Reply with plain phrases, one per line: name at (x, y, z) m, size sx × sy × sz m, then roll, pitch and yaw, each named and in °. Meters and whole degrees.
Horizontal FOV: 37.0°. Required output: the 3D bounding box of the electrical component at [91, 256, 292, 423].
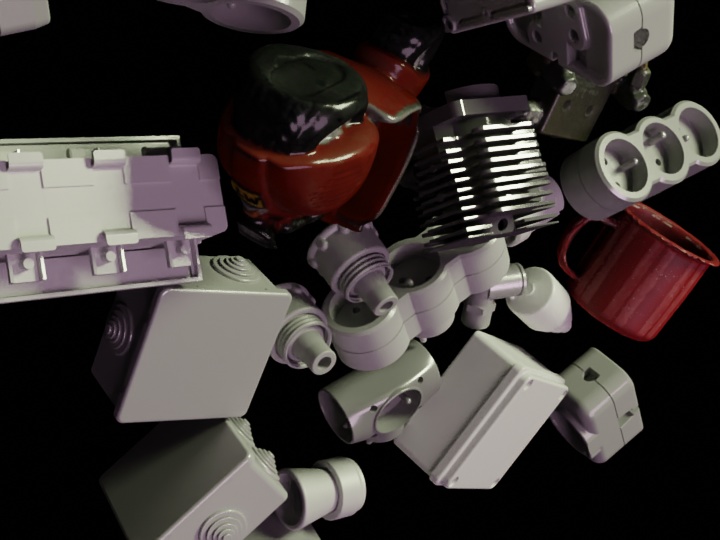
electrical component at (-0.100, 0.038, 0.624) m, size 0.100 × 0.048 × 0.099 m, roll 4°, pitch 118°, yaw -41°

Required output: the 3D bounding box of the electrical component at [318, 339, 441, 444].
electrical component at (0.014, 0.097, 0.768) m, size 0.077 × 0.044 × 0.079 m, roll -28°, pitch 143°, yaw -23°

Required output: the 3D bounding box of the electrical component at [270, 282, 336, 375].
electrical component at (-0.038, 0.041, 0.668) m, size 0.048 × 0.062 × 0.048 m, roll -22°, pitch 132°, yaw -26°

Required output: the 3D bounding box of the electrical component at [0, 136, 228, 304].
electrical component at (-0.132, -0.029, 0.527) m, size 0.121 × 0.063 × 0.078 m, roll -7°, pitch 85°, yaw -37°

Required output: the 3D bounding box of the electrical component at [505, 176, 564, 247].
electrical component at (0.113, -0.043, 0.748) m, size 0.046 × 0.040 × 0.040 m, roll -29°, pitch 135°, yaw -26°

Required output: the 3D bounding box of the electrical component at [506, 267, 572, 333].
electrical component at (0.142, 0.028, 0.825) m, size 0.040 × 0.040 × 0.078 m, roll -49°, pitch 139°, yaw 2°

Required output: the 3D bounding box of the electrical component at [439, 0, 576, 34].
electrical component at (0.081, -0.170, 0.589) m, size 0.061 × 0.096 × 0.061 m, roll -22°, pitch 103°, yaw -26°

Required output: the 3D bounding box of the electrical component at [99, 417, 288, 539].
electrical component at (-0.102, 0.134, 0.660) m, size 0.100 × 0.100 × 0.048 m, roll -42°, pitch 125°, yaw -6°

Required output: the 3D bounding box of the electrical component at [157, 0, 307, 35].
electrical component at (-0.078, -0.164, 0.489) m, size 0.138 × 0.052 × 0.073 m, roll 12°, pitch 82°, yaw -47°

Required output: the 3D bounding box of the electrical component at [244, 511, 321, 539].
electrical component at (-0.068, 0.233, 0.790) m, size 0.108 × 0.060 × 0.108 m, roll -21°, pitch 132°, yaw -26°

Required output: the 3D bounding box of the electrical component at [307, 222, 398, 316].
electrical component at (0.000, 0.000, 0.665) m, size 0.048 × 0.062 × 0.048 m, roll -27°, pitch 151°, yaw -16°

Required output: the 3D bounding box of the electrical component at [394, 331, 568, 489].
electrical component at (0.094, 0.109, 0.819) m, size 0.108 × 0.056 × 0.109 m, roll -54°, pitch 152°, yaw 7°

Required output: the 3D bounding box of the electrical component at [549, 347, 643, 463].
electrical component at (0.202, 0.121, 0.935) m, size 0.059 × 0.054 × 0.095 m, roll -38°, pitch 137°, yaw -11°

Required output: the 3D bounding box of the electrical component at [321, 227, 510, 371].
electrical component at (0.042, 0.021, 0.727) m, size 0.138 × 0.052 × 0.073 m, roll -36°, pitch 137°, yaw -13°

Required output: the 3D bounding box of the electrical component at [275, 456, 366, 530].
electrical component at (-0.030, 0.161, 0.780) m, size 0.055 × 0.045 × 0.045 m, roll -5°, pitch 124°, yaw -37°

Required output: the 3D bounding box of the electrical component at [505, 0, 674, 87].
electrical component at (0.137, -0.157, 0.638) m, size 0.059 × 0.095 × 0.053 m, roll -31°, pitch 136°, yaw -18°

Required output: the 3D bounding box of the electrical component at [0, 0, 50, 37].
electrical component at (-0.161, -0.135, 0.433) m, size 0.061 × 0.062 × 0.096 m, roll -20°, pitch 132°, yaw -28°

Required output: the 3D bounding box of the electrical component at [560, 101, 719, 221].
electrical component at (0.194, -0.073, 0.780) m, size 0.138 × 0.052 × 0.074 m, roll -24°, pitch 175°, yaw -35°
